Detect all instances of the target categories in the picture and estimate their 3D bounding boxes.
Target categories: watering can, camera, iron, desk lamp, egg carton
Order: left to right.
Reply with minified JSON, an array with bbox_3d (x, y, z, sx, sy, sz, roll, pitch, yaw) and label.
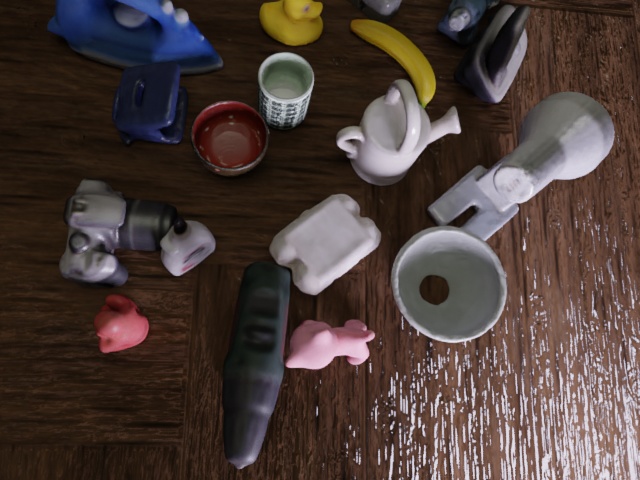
[{"bbox_3d":[-0.269,-0.009,0.778,0.137,0.100,0.143,5,75,-6],"label":"camera"},{"bbox_3d":[-0.269,-0.330,0.839,0.258,0.141,0.119,15,74,-3],"label":"iron"},{"bbox_3d":[0.008,0.003,0.829,0.150,0.069,0.107,-38,83,-15],"label":"egg carton"},{"bbox_3d":[0.113,-0.160,0.820,0.173,0.194,0.101,-29,81,-13],"label":"watering can"},{"bbox_3d":[0.284,-0.092,0.816,0.203,0.213,0.118,-40,84,-15],"label":"desk lamp"}]

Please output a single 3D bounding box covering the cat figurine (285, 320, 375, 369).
[{"bbox_3d":[0.012,0.138,0.770,0.128,0.117,0.067,-7,77,-9],"label":"cat figurine"}]

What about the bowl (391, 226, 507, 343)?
[{"bbox_3d":[0.179,0.068,0.833,0.167,0.074,0.167,2,76,-7],"label":"bowl"}]

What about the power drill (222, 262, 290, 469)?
[{"bbox_3d":[-0.080,0.149,0.708,0.075,0.208,0.230,7,75,-5],"label":"power drill"}]

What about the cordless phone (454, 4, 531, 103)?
[{"bbox_3d":[0.296,-0.316,0.889,0.094,0.185,0.148,27,74,0],"label":"cordless phone"}]

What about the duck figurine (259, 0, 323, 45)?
[{"bbox_3d":[-0.043,-0.363,0.907,0.104,0.086,0.077,9,75,-5],"label":"duck figurine"}]

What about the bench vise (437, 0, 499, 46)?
[{"bbox_3d":[0.280,-0.419,0.896,0.121,0.219,0.207,16,74,-3],"label":"bench vise"}]

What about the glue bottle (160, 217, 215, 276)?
[{"bbox_3d":[-0.177,0.001,0.751,0.078,0.173,0.037,-42,84,-15],"label":"glue bottle"}]

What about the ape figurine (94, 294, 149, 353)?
[{"bbox_3d":[-0.269,0.111,0.752,0.076,0.092,0.078,26,74,0],"label":"ape figurine"}]

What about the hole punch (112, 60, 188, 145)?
[{"bbox_3d":[-0.250,-0.201,0.835,0.101,0.091,0.109,4,75,-6],"label":"hole punch"}]
